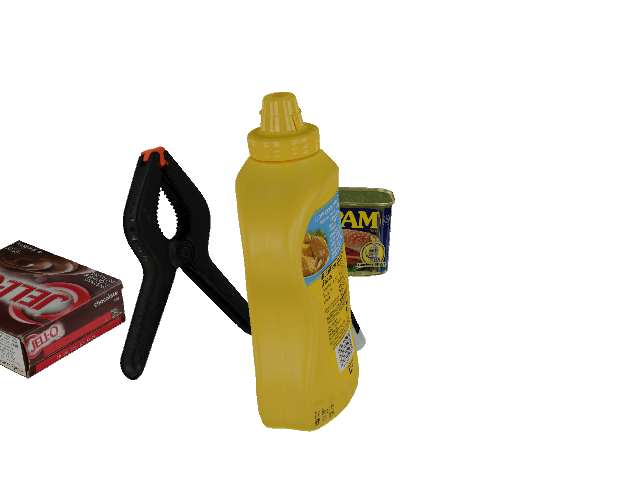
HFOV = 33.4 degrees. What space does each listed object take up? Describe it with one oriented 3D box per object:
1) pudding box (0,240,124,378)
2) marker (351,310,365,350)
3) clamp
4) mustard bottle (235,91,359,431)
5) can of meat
[{"bbox_3d":[-0.206,0.045,0.740,0.114,0.039,0.089,16,30,33],"label":"pudding box"},{"bbox_3d":[0.008,0.041,0.835,0.020,0.121,0.020,-15,38,12],"label":"marker"},{"bbox_3d":[-0.130,0.016,1.017,0.036,0.210,0.164,-7,0,45],"label":"clamp"},{"bbox_3d":[-0.014,0.008,0.628,0.058,0.192,0.096,2,22,19],"label":"mustard bottle"},{"bbox_3d":[0.025,-0.009,1.134,0.102,0.084,0.057,2,19,-3],"label":"can of meat"}]
